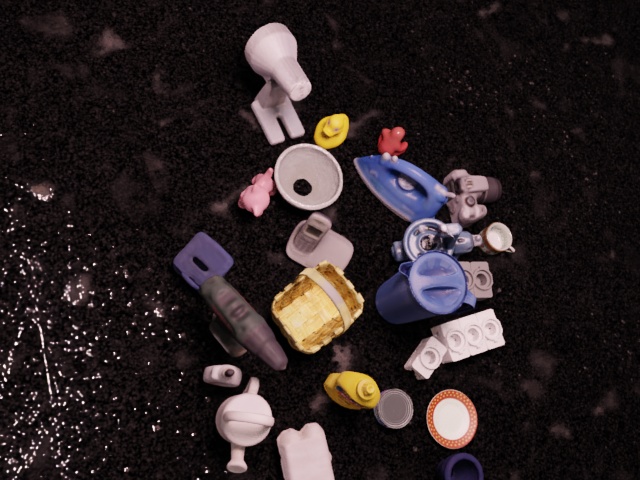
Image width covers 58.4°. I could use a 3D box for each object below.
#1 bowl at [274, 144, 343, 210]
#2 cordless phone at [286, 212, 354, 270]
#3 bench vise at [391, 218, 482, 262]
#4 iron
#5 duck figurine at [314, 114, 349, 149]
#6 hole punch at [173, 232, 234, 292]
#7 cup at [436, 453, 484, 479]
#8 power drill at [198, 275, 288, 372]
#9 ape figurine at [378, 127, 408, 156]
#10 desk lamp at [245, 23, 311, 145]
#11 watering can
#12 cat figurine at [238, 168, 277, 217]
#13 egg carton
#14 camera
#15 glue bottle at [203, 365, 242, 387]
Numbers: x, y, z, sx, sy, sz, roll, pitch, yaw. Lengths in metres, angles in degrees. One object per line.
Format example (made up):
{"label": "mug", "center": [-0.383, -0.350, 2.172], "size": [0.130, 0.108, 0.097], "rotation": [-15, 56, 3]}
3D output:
{"label": "bowl", "center": [-0.034, -0.140, 1.369], "size": [0.168, 0.074, 0.167], "rotation": [5, 73, -15]}
{"label": "cordless phone", "center": [0.012, 0.005, 1.279], "size": [0.148, 0.185, 0.094], "rotation": [24, 69, -8]}
{"label": "bench vise", "center": [0.293, -0.011, 1.347], "size": [0.208, 0.219, 0.121], "rotation": [-22, 81, -21]}
{"label": "iron", "center": [0.208, -0.148, 1.406], "size": [0.258, 0.141, 0.119], "rotation": [34, 68, -4]}
{"label": "duck figurine", "center": [0.037, -0.284, 1.427], "size": [0.077, 0.086, 0.105], "rotation": [44, 67, 0]}
{"label": "hole punch", "center": [-0.252, 0.053, 1.239], "size": [0.109, 0.091, 0.101], "rotation": [42, 67, -1]}
{"label": "cup", "center": [0.290, 0.525, 1.253], "size": [0.092, 0.094, 0.118], "rotation": [38, 68, -2]}
{"label": "power drill", "center": [-0.161, 0.179, 1.164], "size": [0.076, 0.208, 0.229], "rotation": [-40, 87, -22]}
{"label": "ape figurine", "center": [0.189, -0.256, 1.459], "size": [0.076, 0.092, 0.078], "rotation": [-36, 86, -22]}
{"label": "desk lamp", "center": [-0.093, -0.366, 1.344], "size": [0.118, 0.213, 0.203], "rotation": [-24, 81, -21]}
{"label": "watering can", "center": [-0.144, 0.361, 1.122], "size": [0.101, 0.193, 0.173], "rotation": [-7, 76, -18]}
{"label": "cat figurine", "center": [-0.139, -0.108, 1.305], "size": [0.067, 0.117, 0.128], "rotation": [29, 68, -6]}
{"label": "egg carton", "center": [-0.029, 0.464, 1.192], "size": [0.107, 0.069, 0.150], "rotation": [-10, 77, -18]}
{"label": "camera", "center": [0.404, -0.114, 1.475], "size": [0.137, 0.100, 0.143], "rotation": [-5, 75, -17]}
{"label": "glue bottle", "center": [-0.190, 0.271, 1.147], "size": [0.078, 0.173, 0.037], "rotation": [10, 71, -13]}
